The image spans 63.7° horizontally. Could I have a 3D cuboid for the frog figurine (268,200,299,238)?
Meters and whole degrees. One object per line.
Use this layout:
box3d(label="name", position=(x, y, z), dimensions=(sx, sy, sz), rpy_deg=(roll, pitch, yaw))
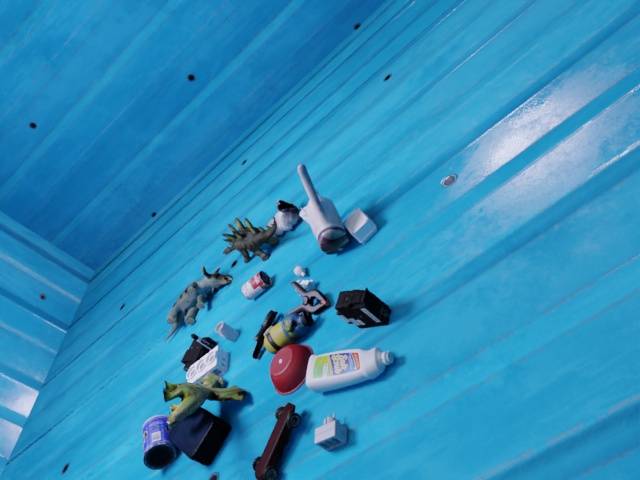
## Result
box3d(label="frog figurine", position=(-0.151, -0.075, 2.134), dimensions=(0.140, 0.123, 0.156), rpy_deg=(-128, 45, -54))

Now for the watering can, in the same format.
box3d(label="watering can", position=(0.005, -0.086, 1.709), dimensions=(0.104, 0.341, 0.229), rpy_deg=(-24, 58, 4))

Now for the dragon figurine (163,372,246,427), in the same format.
box3d(label="dragon figurine", position=(-0.345, 0.477, 1.564), dimensions=(0.243, 0.122, 0.410), rpy_deg=(-7, 3, -17))
